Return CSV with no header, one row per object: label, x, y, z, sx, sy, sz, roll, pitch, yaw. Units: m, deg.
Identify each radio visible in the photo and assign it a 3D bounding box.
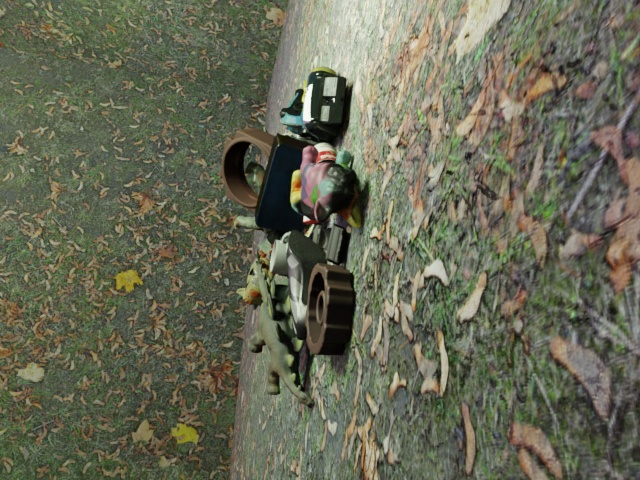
radio,-0.075,-0.133,1.328,0.073,0.131,0.229,-99,24,-57

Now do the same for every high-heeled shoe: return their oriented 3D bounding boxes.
high-heeled shoe,-0.043,0.100,1.210,0.249,0.086,0.145,-110,34,-48

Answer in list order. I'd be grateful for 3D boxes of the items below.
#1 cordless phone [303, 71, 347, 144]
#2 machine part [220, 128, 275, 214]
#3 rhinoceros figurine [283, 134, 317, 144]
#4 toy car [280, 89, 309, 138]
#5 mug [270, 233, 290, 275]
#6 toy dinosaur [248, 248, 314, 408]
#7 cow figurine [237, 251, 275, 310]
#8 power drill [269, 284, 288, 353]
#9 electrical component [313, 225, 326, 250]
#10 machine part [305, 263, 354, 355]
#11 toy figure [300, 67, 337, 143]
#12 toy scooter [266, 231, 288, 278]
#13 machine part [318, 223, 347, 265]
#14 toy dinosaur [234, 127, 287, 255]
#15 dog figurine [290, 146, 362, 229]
cordless phone,0.018,-0.293,1.246,0.184,0.089,0.146,52,-136,-80
machine part,-0.169,-0.183,1.438,0.087,0.201,0.201,-21,-46,-52
rhinoceros figurine,-0.058,-0.249,1.486,0.190,0.112,0.073,-136,52,-67
toy car,-0.037,-0.334,1.460,0.102,0.109,0.162,78,-154,-48
mug,-0.061,0.037,1.316,0.081,0.107,0.109,-120,43,-70
toy dinosaur,-0.102,0.205,1.298,0.472,0.105,0.198,55,139,48
cow figurine,-0.180,0.118,1.556,0.127,0.085,0.195,-59,10,11
power drill,-0.097,0.194,1.497,0.207,0.086,0.231,-130,49,-66
electrical component,-0.003,-0.004,1.263,0.094,0.021,0.063,-174,92,-78
machine part,0.017,0.128,0.993,0.179,0.056,0.179,-173,90,-78
toy figure,-0.001,-0.340,1.339,0.089,0.082,0.180,-1,73,59
toy scooter,-0.095,0.062,1.493,0.184,0.075,0.135,-121,6,-63
machine part,0.026,0.005,1.081,0.139,0.039,0.084,-142,56,-76
toy dinosaur,-0.133,-0.111,1.580,0.131,0.192,0.404,-56,-15,-53
dog figurine,0.013,-0.076,1.019,0.219,0.108,0.191,-101,27,-51
